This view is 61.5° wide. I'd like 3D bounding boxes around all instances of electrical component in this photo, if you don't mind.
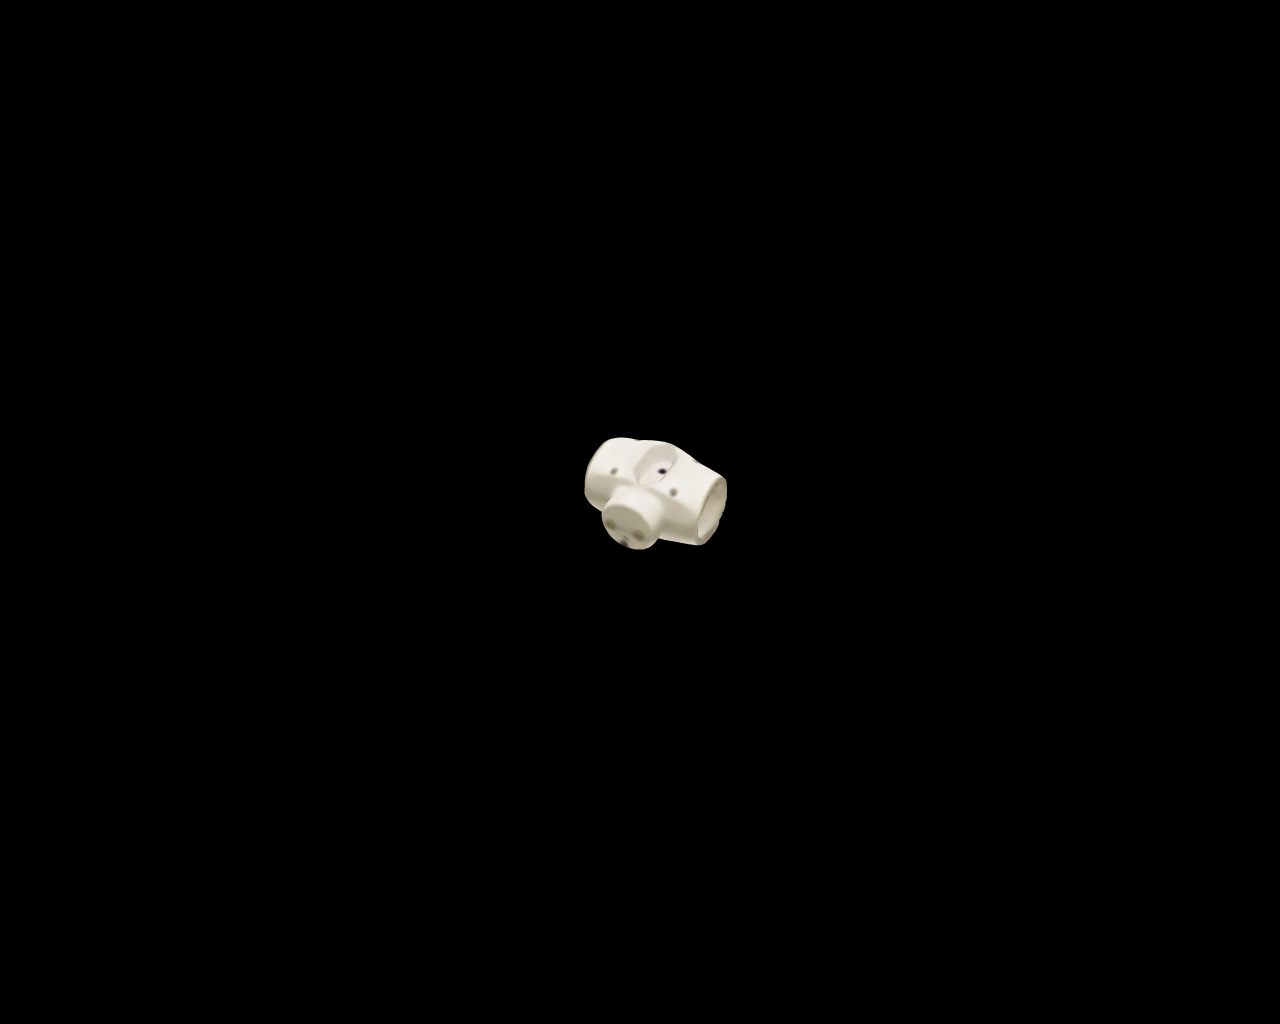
[{"bbox_3d":[0.001,-0.003,0.650,0.077,0.043,0.079,22,49,21],"label":"electrical component"}]
